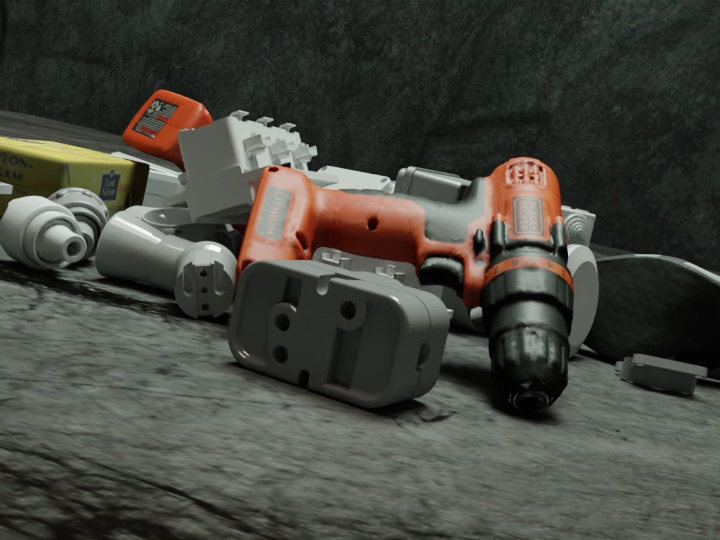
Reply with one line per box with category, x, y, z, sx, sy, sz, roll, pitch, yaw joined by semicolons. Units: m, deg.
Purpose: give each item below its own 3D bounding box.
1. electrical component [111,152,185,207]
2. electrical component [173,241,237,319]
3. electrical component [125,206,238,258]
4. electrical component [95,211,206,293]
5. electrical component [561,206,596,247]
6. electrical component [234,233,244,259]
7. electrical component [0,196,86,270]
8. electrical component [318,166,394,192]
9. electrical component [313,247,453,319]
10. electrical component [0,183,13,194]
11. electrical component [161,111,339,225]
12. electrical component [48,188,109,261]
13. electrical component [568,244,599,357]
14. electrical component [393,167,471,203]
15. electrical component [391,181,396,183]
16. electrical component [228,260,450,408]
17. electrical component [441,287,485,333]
electrical component;-0.208;-0.077;1.047;0.096;0.061;0.061;12;7;-7
electrical component;-0.092;0.007;0.637;0.040;0.040;0.046;11;12;-9
electrical component;-0.118;-0.020;0.752;0.077;0.044;0.079;16;23;30
electrical component;-0.129;-0.007;0.685;0.065;0.044;0.044;18;8;12
electrical component;0.154;-0.041;0.981;0.100;0.048;0.100;9;7;-27
electrical component;-0.081;-0.008;0.808;0.035;0.035;0.061;17;6;37
electrical component;-0.193;-0.020;0.664;0.062;0.043;0.043;20;10;42
electrical component;-0.015;-0.051;1.024;0.113;0.078;0.057;17;-37;50
electrical component;-0.005;0.003;0.718;0.121;0.063;0.079;15;7;28
electrical component;-0.287;-0.049;0.650;0.121;0.063;0.079;14;7;17
electrical component;-0.074;-0.067;0.735;0.079;0.063;0.121;-15;-3;19
electrical component;-0.190;-0.026;0.723;0.048;0.048;0.062;9;15;-22
electrical component;0.134;0.020;0.766;0.051;0.080;0.080;10;4;33
electrical component;0.064;-0.024;0.883;0.056;0.108;0.109;18;8;24
electrical component;0.100;-0.031;1.086;0.150;0.089;0.062;11;7;-12
electrical component;-0.008;0.029;0.528;0.095;0.053;0.059;15;7;27
electrical component;0.089;-0.003;0.806;0.064;0.099;0.099;25;14;39
